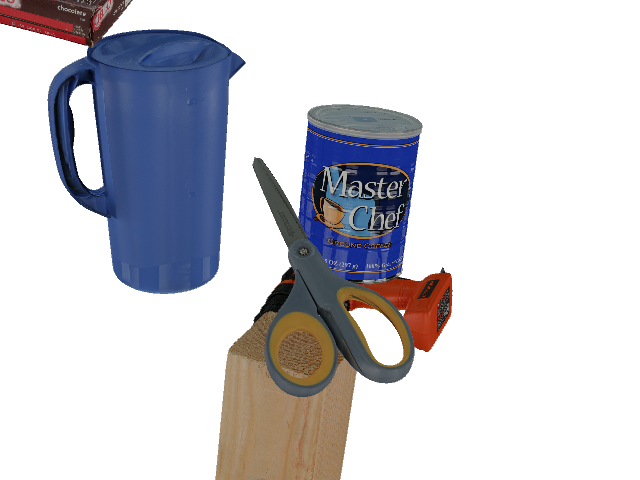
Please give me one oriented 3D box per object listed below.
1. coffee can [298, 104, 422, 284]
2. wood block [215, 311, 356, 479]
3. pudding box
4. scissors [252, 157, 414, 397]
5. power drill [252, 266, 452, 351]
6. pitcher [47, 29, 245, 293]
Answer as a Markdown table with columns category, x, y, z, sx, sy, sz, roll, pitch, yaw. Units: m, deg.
| category | x | y | z | sx | sy | sz | roll | pitch | yaw |
| --- | --- | --- | --- | --- | --- | --- | --- | --- | --- |
| coffee can | 0.033 | -0.044 | 0.969 | 0.103 | 0.140 | 0.103 | 5 | 19 | -2 |
| wood block | -0.032 | 0.179 | 0.924 | 0.090 | 0.206 | 0.090 | 14 | 24 | 16 |
| pudding box | -0.194 | -0.197 | 0.815 | 0.090 | 0.039 | 0.113 | 16 | 37 | 4 |
| scissors | -0.022 | 0.024 | 0.668 | 0.096 | 0.016 | 0.202 | -29 | 53 | -22 |
| power drill | 0.038 | 0.070 | 1.157 | 0.188 | 0.057 | 0.184 | 9 | 29 | 21 |
| pitcher | -0.162 | -0.073 | 1.032 | 0.149 | 0.243 | 0.144 | 10 | 27 | 15 |
